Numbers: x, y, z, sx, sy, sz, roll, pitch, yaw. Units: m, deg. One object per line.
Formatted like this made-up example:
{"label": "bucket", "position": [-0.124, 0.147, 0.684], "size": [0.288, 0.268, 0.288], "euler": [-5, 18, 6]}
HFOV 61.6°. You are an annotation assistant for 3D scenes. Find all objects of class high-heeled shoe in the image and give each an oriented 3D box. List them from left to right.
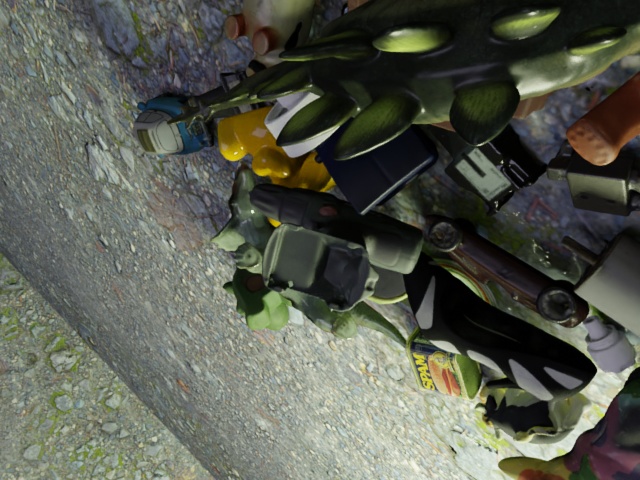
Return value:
{"label": "high-heeled shoe", "position": [0.206, 0.091, 0.644], "size": [0.248, 0.086, 0.145], "euler": [54, 137, -3]}

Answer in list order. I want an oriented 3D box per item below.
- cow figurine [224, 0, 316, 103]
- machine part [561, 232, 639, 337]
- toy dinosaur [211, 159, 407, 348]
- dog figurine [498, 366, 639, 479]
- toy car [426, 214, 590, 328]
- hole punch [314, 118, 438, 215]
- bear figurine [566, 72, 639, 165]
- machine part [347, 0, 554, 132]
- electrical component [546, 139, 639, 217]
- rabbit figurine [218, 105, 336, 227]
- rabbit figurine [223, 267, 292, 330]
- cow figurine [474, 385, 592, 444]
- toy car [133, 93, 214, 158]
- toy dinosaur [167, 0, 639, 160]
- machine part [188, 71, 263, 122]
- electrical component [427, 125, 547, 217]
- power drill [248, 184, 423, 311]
{"label": "cow figurine", "position": [-0.044, -0.256, 0.632], "size": [0.086, 0.127, 0.194], "euler": [34, 127, 22]}
{"label": "machine part", "position": [0.338, 0.070, 0.509], "size": [0.243, 0.079, 0.079], "euler": [39, 143, 19]}
{"label": "toy dinosaur", "position": [-0.028, 0.057, 0.878], "size": [0.404, 0.131, 0.192], "euler": [45, 174, -8]}
{"label": "dog figurine", "position": [0.302, 0.231, 0.573], "size": [0.219, 0.108, 0.191], "euler": [-17, 113, 11]}
{"label": "toy car", "position": [0.205, 0.032, 0.610], "size": [0.202, 0.089, 0.053], "euler": [34, 109, 21]}
{"label": "hole punch", "position": [0.062, -0.102, 0.616], "size": [0.142, 0.092, 0.116], "euler": [-40, 93, 23]}
{"label": "bear figurine", "position": [0.308, -0.059, 0.393], "size": [0.196, 0.132, 0.120], "euler": [54, 157, 6]}
{"label": "machine part", "position": [0.127, -0.211, 0.493], "size": [0.201, 0.087, 0.201], "euler": [27, 140, 31]}
{"label": "electrical component", "position": [0.270, -0.062, 0.503], "size": [0.102, 0.045, 0.078], "euler": [13, 158, 45]}
{"label": "rabbit figurine", "position": [-0.040, -0.102, 0.748], "size": [0.163, 0.122, 0.173], "euler": [-4, 99, 24]}
{"label": "rabbit figurine", "position": [-0.116, 0.114, 1.026], "size": [0.159, 0.121, 0.170], "euler": [37, 157, 26]}
{"label": "cow figurine", "position": [0.265, 0.232, 0.717], "size": [0.068, 0.098, 0.167], "euler": [48, 151, -1]}
{"label": "toy car", "position": [-0.266, -0.188, 0.935], "size": [0.162, 0.103, 0.109], "euler": [16, 133, 42]}
{"label": "toy dinosaur", "position": [0.061, -0.133, 0.391], "size": [0.472, 0.198, 0.105], "euler": [0, 118, 46]}
{"label": "machine part", "position": [-0.148, -0.214, 0.832], "size": [0.139, 0.039, 0.084], "euler": [-6, 125, 41]}
{"label": "electrical component", "position": [0.173, -0.091, 0.578], "size": [0.119, 0.048, 0.074], "euler": [46, 143, 8]}
{"label": "power drill", "position": [-0.001, -0.002, 0.609], "size": [0.232, 0.207, 0.086], "euler": [18, 103, 6]}
